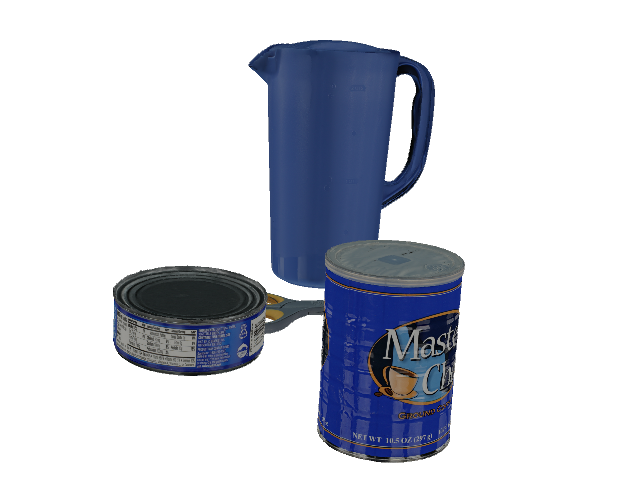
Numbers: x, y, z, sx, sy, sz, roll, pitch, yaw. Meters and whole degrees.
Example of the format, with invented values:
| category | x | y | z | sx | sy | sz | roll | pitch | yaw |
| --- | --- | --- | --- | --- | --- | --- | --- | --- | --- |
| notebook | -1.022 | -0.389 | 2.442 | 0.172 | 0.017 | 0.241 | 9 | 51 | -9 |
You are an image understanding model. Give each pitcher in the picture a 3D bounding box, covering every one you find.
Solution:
| category | x | y | z | sx | sy | sz | roll | pitch | yaw |
| --- | --- | --- | --- | --- | --- | --- | --- | --- | --- |
| pitcher | 0.018 | -0.080 | 1.083 | 0.149 | 0.243 | 0.144 | 11 | 15 | 32 |

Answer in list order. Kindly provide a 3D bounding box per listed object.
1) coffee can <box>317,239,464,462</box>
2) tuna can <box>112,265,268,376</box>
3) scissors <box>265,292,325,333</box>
| category | x | y | z | sx | sy | sz | roll | pitch | yaw |
| --- | --- | --- | --- | --- | --- | --- | --- | --- | --- |
| coffee can | 0.051 | 0.080 | 0.799 | 0.103 | 0.140 | 0.103 | 2 | 15 | -1 |
| tuna can | -0.073 | 0.044 | 0.597 | 0.086 | 0.034 | 0.086 | 4 | 17 | -1 |
| scissors | -0.012 | 0.083 | 1.192 | 0.201 | 0.016 | 0.096 | 5 | 22 | 0 |
